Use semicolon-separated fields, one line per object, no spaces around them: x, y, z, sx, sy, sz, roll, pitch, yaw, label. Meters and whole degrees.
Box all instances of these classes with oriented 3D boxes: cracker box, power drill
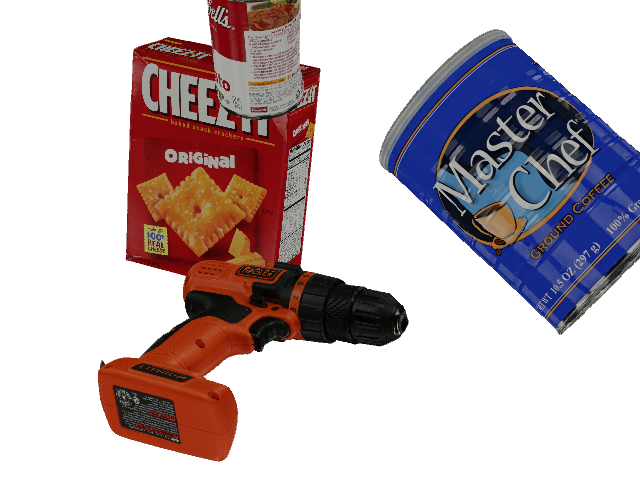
-0.096;-0.067;1.001;0.164;0.214;0.072;15;25;19;cracker box
-0.051;0.078;0.758;0.185;0.057;0.187;7;27;27;power drill

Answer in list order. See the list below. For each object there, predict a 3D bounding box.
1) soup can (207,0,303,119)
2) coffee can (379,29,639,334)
-0.046;-0.148;0.776;0.068;0.102;0.068;-1;42;1;soup can
0.117;-0.033;0.593;0.140;0.103;0.102;45;14;14;coffee can
